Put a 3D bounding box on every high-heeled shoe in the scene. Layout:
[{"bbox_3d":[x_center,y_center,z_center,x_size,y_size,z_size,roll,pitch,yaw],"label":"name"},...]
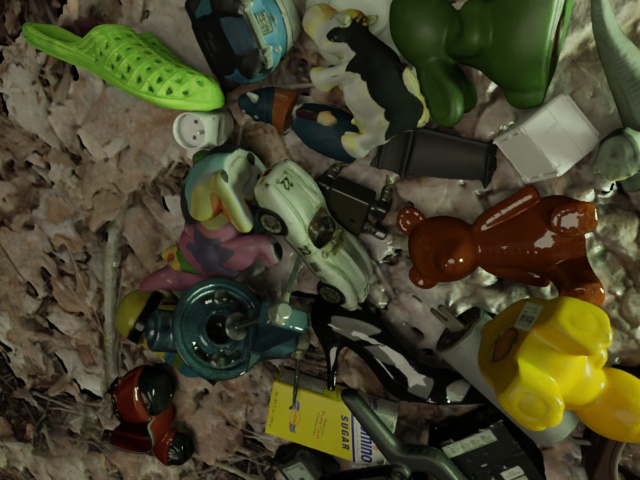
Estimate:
[{"bbox_3d":[0.108,0.133,0.696,0.249,0.086,0.145,8,75,-7],"label":"high-heeled shoe"}]

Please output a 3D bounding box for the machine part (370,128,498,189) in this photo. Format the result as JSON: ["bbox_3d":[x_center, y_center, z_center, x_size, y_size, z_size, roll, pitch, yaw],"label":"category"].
[{"bbox_3d":[0.131,-0.101,0.609,0.139,0.039,0.084,17,107,12],"label":"machine part"}]

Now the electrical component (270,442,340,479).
[{"bbox_3d":[-0.009,0.352,0.797,0.075,0.048,0.119,-38,95,24],"label":"electrical component"}]

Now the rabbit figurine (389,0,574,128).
[{"bbox_3d":[0.152,-0.201,0.545,0.170,0.121,0.158,17,121,27],"label":"rabbit figurine"}]

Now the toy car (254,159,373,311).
[{"bbox_3d":[-0.001,-0.002,0.632,0.056,0.073,0.201,-18,120,43],"label":"toy car"}]

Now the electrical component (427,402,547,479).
[{"bbox_3d":[0.223,0.287,0.701,0.115,0.058,0.134,-31,97,26],"label":"electrical component"}]

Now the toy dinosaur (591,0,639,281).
[{"bbox_3d":[0.342,-0.052,0.510,0.131,0.192,0.404,-13,88,31],"label":"toy dinosaur"}]

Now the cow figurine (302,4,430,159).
[{"bbox_3d":[0.045,-0.179,0.557,0.098,0.068,0.167,-20,98,46],"label":"cow figurine"}]

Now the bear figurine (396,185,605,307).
[{"bbox_3d":[0.184,0.010,0.583,0.196,0.132,0.120,-7,107,12],"label":"bear figurine"}]

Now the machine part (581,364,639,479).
[{"bbox_3d":[0.423,0.240,0.611,0.202,0.087,0.200,13,111,11],"label":"machine part"}]

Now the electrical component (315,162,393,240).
[{"bbox_3d":[0.042,-0.049,0.652,0.102,0.045,0.078,20,141,12],"label":"electrical component"}]

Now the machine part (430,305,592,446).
[{"bbox_3d":[0.226,0.163,0.648,0.243,0.079,0.079,42,114,-2],"label":"machine part"}]

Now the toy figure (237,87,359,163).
[{"bbox_3d":[-0.021,-0.139,0.629,0.154,0.058,0.064,26,132,4],"label":"toy figure"}]

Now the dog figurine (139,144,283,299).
[{"bbox_3d":[-0.151,-0.006,0.681,0.219,0.108,0.191,-20,122,26],"label":"dog figurine"}]

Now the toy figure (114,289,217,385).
[{"bbox_3d":[-0.204,0.134,0.760,0.180,0.089,0.082,39,107,3],"label":"toy figure"}]

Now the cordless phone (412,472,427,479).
[{"bbox_3d":[0.110,0.432,0.773,0.147,0.089,0.184,-7,110,18],"label":"cordless phone"}]

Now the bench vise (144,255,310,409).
[{"bbox_3d":[-0.080,0.111,0.642,0.223,0.129,0.241,23,151,-26],"label":"bench vise"}]

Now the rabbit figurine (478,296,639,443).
[{"bbox_3d":[0.246,0.143,0.530,0.173,0.162,0.122,28,78,0],"label":"rabbit figurine"}]

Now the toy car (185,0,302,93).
[{"bbox_3d":[-0.074,-0.231,0.585,0.103,0.162,0.109,-32,112,-18],"label":"toy car"}]

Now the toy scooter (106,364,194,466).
[{"bbox_3d":[-0.284,0.277,0.842,0.135,0.075,0.183,-6,111,19],"label":"toy scooter"}]
